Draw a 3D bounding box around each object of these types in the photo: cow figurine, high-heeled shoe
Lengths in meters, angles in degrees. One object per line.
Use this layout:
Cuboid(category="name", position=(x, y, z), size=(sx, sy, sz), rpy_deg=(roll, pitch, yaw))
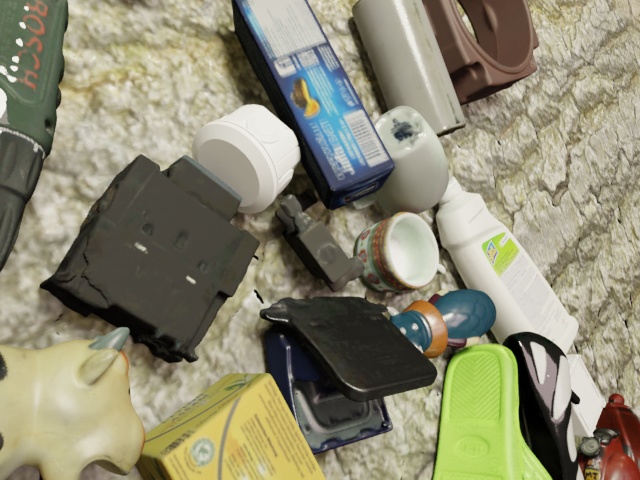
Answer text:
Cuboid(category="cow figurine", position=(-0.191, 0.090, 0.294), size=(0.195, 0.085, 0.127), rpy_deg=(28, 61, -24))
Cuboid(category="high-heeled shoe", position=(0.212, 0.225, 0.567), size=(0.145, 0.086, 0.248), rpy_deg=(37, 68, -26))

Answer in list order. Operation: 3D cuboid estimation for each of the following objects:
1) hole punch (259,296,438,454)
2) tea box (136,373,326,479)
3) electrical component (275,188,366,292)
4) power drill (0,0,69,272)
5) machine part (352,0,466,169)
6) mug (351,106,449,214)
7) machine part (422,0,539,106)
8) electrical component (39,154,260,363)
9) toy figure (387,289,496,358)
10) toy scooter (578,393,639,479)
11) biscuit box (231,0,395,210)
Cuboid(category="hole punch", position=(0.017, 0.110, 0.458), size=(0.142, 0.092, 0.116), rpy_deg=(0, 36, -39))
Cuboid(category="tea box", position=(-0.049, 0.193, 0.389), size=(0.098, 0.068, 0.169), rpy_deg=(-30, 97, -40))
Cuboid(category="electrical component", position=(0.000, 0.000, 0.482), size=(0.045, 0.078, 0.102), rpy_deg=(-39, 98, -13))
Cuboid(category="power drill", position=(-0.252, -0.106, 0.297), size=(0.207, 0.086, 0.232), rpy_deg=(21, 65, -29))
Cuboid(category="machine part", position=(0.099, -0.192, 0.601), size=(0.079, 0.079, 0.243), rpy_deg=(-25, 95, -40))
Cuboid(category="mug", position=(0.071, -0.076, 0.526), size=(0.107, 0.110, 0.081), rpy_deg=(60, 6, -64))
Cuboid(category="machine part", position=(0.188, -0.283, 0.689), size=(0.201, 0.087, 0.201), rpy_deg=(-26, 95, -41))
Cuboid(category="electrical component", position=(-0.114, 0.006, 0.393), size=(0.114, 0.058, 0.134), rpy_deg=(38, 59, -28))
Cuboid(category="toy figure", position=(0.122, 0.090, 0.559), size=(0.154, 0.064, 0.057), rpy_deg=(-10, 122, -35))
Cuboid(category="toy scooter", position=(0.393, 0.282, 0.717), size=(0.184, 0.075, 0.135), rpy_deg=(-1, 79, -42))
Cuboid(category="biscuit box", position=(-0.010, -0.128, 0.466), size=(0.059, 0.063, 0.202), rpy_deg=(-24, 81, -10))
